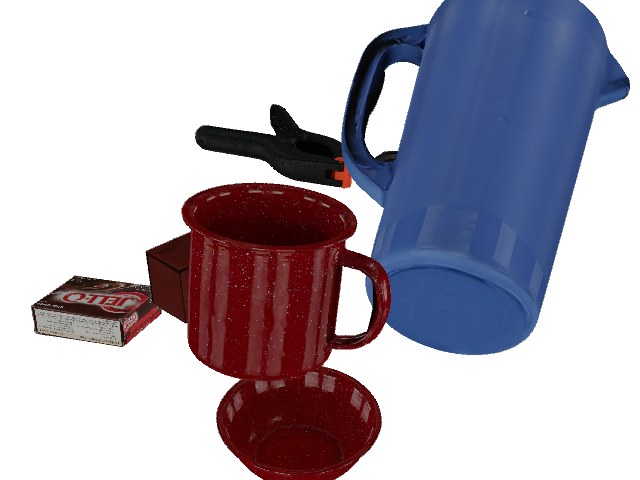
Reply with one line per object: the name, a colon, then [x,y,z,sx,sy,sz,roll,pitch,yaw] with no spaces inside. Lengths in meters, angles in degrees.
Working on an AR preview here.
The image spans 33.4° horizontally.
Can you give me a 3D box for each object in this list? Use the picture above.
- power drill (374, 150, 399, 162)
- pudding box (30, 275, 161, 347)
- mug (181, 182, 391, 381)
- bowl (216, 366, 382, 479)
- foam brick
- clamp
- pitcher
power drill: [0.133,-0.002,1.005,0.184,0.188,0.057,-1,25,-5]
pudding box: [-0.243,0.076,1.166,0.114,0.039,0.090,4,20,19]
mug: [-0.019,0.025,0.574,0.117,0.081,0.093,12,24,15]
bowl: [-0.021,0.192,1.053,0.162,0.055,0.162,0,32,0]
foam brick: [-0.102,0.026,0.914,0.078,0.051,0.053,-24,33,-35]
clamp: [-0.042,-0.093,1.076,0.120,0.039,0.172,-23,36,-31]
pitcher: [0.100,-0.052,0.715,0.149,0.242,0.145,-20,-51,44]
